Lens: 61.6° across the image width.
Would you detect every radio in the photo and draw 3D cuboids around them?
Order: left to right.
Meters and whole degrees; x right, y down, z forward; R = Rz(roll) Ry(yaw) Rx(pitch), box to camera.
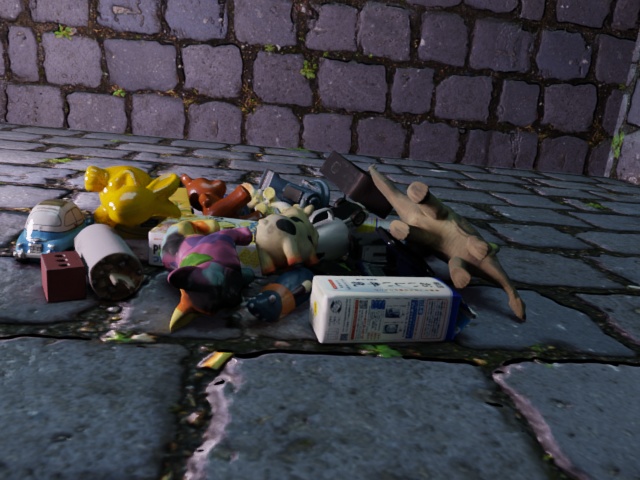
[{"bbox_3d":[0.094,-0.144,1.357,0.131,0.073,0.230,30,10,-29],"label":"radio"}]

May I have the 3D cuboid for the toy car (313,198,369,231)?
[{"bbox_3d":[0.021,-0.037,1.183,0.202,0.056,0.074,-25,46,-33],"label":"toy car"}]

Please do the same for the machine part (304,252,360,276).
[{"bbox_3d":[0.021,0.060,0.951,0.084,0.039,0.139,-10,23,-30],"label":"machine part"}]

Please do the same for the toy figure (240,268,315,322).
[{"bbox_3d":[-0.055,0.084,0.800,0.058,0.064,0.154,47,30,6],"label":"toy figure"}]

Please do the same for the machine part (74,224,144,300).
[{"bbox_3d":[-0.338,0.030,0.852,0.079,0.079,0.243,-4,19,-31],"label":"machine part"}]

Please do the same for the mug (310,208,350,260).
[{"bbox_3d":[-0.002,-0.003,1.057,0.107,0.109,0.081,-23,33,-36],"label":"mug"}]

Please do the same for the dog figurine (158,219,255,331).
[{"bbox_3d":[-0.188,0.047,0.800,0.192,0.108,0.219,10,19,12],"label":"dog figurine"}]

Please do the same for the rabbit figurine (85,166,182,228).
[{"bbox_3d":[-0.329,-0.065,0.952,0.162,0.121,0.173,-2,14,-20],"label":"rabbit figurine"}]

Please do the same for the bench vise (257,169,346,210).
[{"bbox_3d":[-0.036,-0.099,1.370,0.240,0.128,0.224,20,-6,-40],"label":"bench vise"}]

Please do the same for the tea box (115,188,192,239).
[{"bbox_3d":[-0.357,-0.057,1.114,0.170,0.068,0.098,-3,44,-23],"label":"tea box"}]

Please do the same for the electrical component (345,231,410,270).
[{"bbox_3d":[0.113,0.021,1.056,0.119,0.074,0.048,-4,19,-19],"label":"electrical component"}]

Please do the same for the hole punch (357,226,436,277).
[{"bbox_3d":[0.136,0.049,0.979,0.116,0.092,0.142,33,7,-14],"label":"hole punch"}]

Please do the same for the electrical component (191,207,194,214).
[{"bbox_3d":[-0.334,-0.051,1.201,0.102,0.045,0.078,1,15,-16],"label":"electrical component"}]

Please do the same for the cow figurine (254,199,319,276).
[{"bbox_3d":[-0.053,-0.007,0.922,0.086,0.127,0.195,-18,-6,16],"label":"cow figurine"}]

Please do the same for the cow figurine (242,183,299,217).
[{"bbox_3d":[-0.111,-0.071,1.226,0.167,0.068,0.098,32,-11,15],"label":"cow figurine"}]

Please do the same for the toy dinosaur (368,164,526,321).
[{"bbox_3d":[0.213,-0.024,1.003,0.472,0.105,0.198,50,17,31],"label":"toy dinosaur"}]

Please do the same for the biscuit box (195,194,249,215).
[{"bbox_3d":[-0.235,-0.078,1.304,0.203,0.059,0.063,7,15,4],"label":"biscuit box"}]

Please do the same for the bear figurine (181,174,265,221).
[{"bbox_3d":[-0.218,-0.086,1.176,0.132,0.120,0.196,-31,43,-3],"label":"bear figurine"}]

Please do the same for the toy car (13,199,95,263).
[{"bbox_3d":[-0.467,-0.020,0.941,0.109,0.102,0.162,4,14,-2],"label":"toy car"}]

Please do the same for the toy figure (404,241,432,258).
[{"bbox_3d":[0.230,-0.008,1.192,0.089,0.082,0.180,11,19,23],"label":"toy figure"}]
